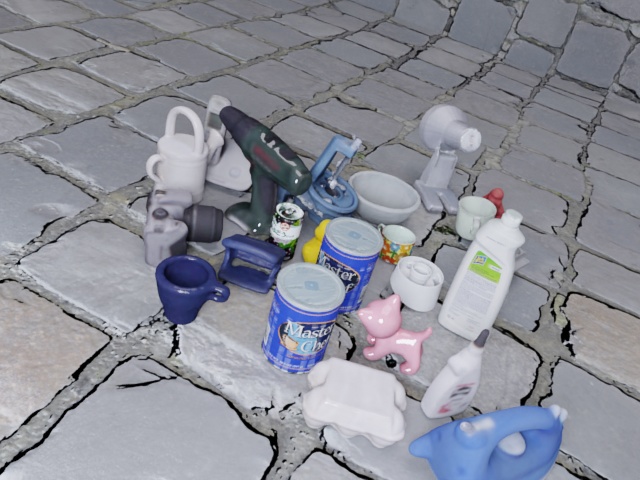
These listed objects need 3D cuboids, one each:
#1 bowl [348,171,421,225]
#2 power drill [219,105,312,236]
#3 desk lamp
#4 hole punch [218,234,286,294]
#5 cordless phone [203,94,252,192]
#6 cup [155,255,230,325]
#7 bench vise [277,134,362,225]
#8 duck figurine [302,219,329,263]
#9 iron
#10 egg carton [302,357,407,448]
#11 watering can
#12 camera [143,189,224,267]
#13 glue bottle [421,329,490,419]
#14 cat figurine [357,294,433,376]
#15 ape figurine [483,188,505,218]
[{"bbox_3d":[0.135,-0.082,1.279,0.167,0.075,0.167,11,35,-8],"label":"bowl"},{"bbox_3d":[-0.123,-0.124,1.114,0.229,0.208,0.076,33,38,22],"label":"power drill"},{"bbox_3d":[0.313,-0.205,1.401,0.118,0.213,0.203,4,36,-17],"label":"desk lamp"},{"bbox_3d":[-0.119,0.025,1.012,0.108,0.091,0.101,19,35,4],"label":"hole punch"},{"bbox_3d":[-0.191,-0.205,1.219,0.147,0.185,0.094,19,35,3],"label":"cordless phone"},{"bbox_3d":[-0.198,0.088,0.888,0.117,0.095,0.092,19,35,4],"label":"cup"},{"bbox_3d":[-0.007,-0.123,1.150,0.207,0.220,0.121,15,35,-2],"label":"bench vise"},{"bbox_3d":[0.010,0.004,1.099,0.077,0.086,0.104,13,35,-4],"label":"duck figurine"},{"bbox_3d":[0.259,0.271,0.781,0.259,0.141,0.118,-4,39,-27],"label":"iron"},{"bbox_3d":[0.050,0.231,0.815,0.150,0.069,0.107,16,35,-1],"label":"egg carton"},{"bbox_3d":[-0.268,-0.176,1.139,0.101,0.194,0.173,21,35,6],"label":"watering can"},{"bbox_3d":[-0.243,-0.030,1.029,0.137,0.101,0.143,5,36,-16],"label":"camera"},{"bbox_3d":[0.209,0.194,0.840,0.078,0.173,0.037,-5,40,-28],"label":"glue bottle"},{"bbox_3d":[0.118,0.143,0.922,0.127,0.118,0.067,19,35,3],"label":"cat figurine"},{"bbox_3d":[0.412,-0.085,1.383,0.077,0.092,0.076,29,36,17],"label":"ape figurine"}]
